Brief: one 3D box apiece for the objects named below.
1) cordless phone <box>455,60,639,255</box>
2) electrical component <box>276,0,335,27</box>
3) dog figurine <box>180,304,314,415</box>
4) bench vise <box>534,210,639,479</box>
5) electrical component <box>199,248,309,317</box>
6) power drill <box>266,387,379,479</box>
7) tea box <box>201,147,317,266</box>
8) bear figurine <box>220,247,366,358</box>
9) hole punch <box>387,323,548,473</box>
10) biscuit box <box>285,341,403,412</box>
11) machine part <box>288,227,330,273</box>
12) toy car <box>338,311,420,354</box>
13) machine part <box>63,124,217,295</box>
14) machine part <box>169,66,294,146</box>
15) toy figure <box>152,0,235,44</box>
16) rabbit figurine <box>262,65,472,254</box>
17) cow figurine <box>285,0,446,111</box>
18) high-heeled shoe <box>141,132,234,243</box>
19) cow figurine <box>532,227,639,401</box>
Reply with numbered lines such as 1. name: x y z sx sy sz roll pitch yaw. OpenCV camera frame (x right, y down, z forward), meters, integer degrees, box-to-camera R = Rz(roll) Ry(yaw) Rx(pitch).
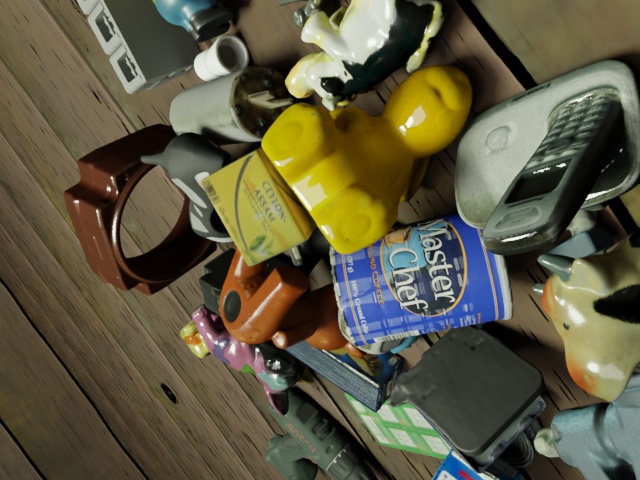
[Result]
1. cordless phone: 0.137 -0.036 0.370 0.147 0.184 0.088 -16 111 51
2. electrical component: -0.021 -0.248 0.485 0.078 0.045 0.102 13 127 39
3. dog figurine: -0.115 0.183 0.880 0.219 0.108 0.191 47 142 4
4. bench vise: 0.241 0.092 0.424 0.240 0.129 0.223 68 155 15
5. electrical component: -0.100 0.061 0.756 0.134 0.115 0.058 24 133 31
6. power drill: -0.013 0.381 0.947 0.232 0.086 0.207 45 146 13
7. tea box: -0.046 -0.050 0.564 0.068 0.170 0.098 -25 102 17
8. bear figurine: -0.015 0.075 0.648 0.132 0.196 0.120 -61 40 22
9. hole punch: 0.159 0.160 0.553 0.116 0.142 0.092 42 172 45
10. biscuit box: 0.015 0.149 0.748 0.203 0.059 0.062 29 138 28
11. machine part: -0.001 -0.002 0.667 0.139 0.039 0.084 -8 104 52
12. toy car: 0.066 0.071 0.599 0.109 0.103 0.161 35 137 25
13. machine part: -0.226 -0.041 0.738 0.087 0.201 0.200 21 132 30
14. machine part: -0.105 -0.146 0.611 0.243 0.079 0.079 7 124 54
15. toy figure: -0.166 -0.295 0.566 0.082 0.089 0.180 -31 92 46
16. rabbit figurine: 0.058 -0.074 0.465 0.122 0.173 0.162 51 -174 13
17. cow figurine: 0.036 -0.166 0.475 0.098 0.068 0.167 46 144 0
18. high-heeled shoe: -0.112 -0.053 0.670 0.145 0.086 0.248 7 161 33
19. cow figurine: 0.221 0.015 0.324 0.127 0.195 0.085 39 174 29
